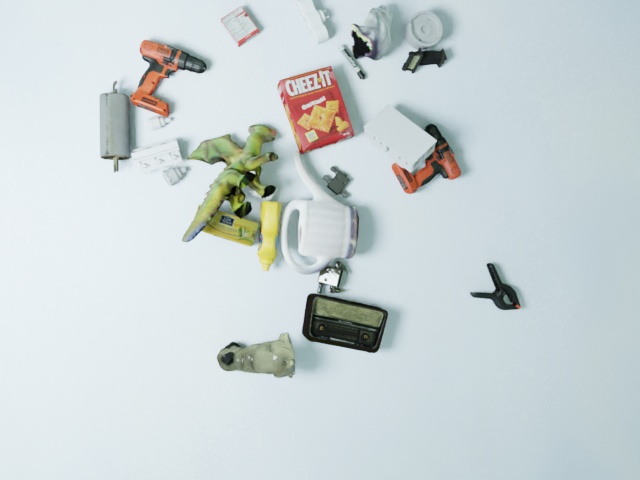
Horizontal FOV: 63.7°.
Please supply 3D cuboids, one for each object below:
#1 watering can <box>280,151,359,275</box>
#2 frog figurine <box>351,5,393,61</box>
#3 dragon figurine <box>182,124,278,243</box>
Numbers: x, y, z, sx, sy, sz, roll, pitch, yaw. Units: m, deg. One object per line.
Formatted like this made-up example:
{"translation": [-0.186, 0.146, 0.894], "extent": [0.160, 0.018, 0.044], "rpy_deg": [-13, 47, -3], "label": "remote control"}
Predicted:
{"translation": [0.004, -0.073, 1.455], "extent": [0.224, 0.103, 0.350], "rpy_deg": [6, 83, -12], "label": "watering can"}
{"translation": [0.174, -0.611, 1.511], "extent": [0.161, 0.124, 0.134], "rpy_deg": [-42, 129, -18], "label": "frog figurine"}
{"translation": [-0.260, -0.183, 1.387], "extent": [0.415, 0.119, 0.246], "rpy_deg": [-39, 57, -21], "label": "dragon figurine"}
